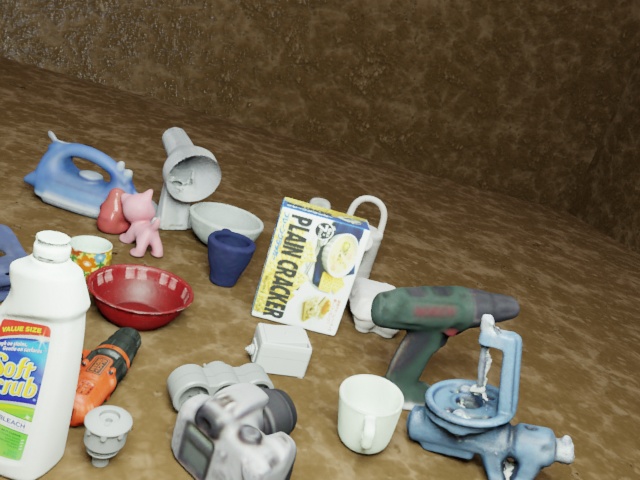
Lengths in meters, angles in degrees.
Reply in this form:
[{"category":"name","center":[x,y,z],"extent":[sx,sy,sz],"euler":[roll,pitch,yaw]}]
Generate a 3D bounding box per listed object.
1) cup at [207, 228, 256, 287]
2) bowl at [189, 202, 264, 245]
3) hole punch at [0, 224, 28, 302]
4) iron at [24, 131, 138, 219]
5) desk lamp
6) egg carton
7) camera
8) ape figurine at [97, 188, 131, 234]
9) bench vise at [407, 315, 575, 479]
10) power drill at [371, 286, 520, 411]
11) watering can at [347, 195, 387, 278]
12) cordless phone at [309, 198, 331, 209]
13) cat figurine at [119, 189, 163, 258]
[{"category":"cup","center":[-0.182,0.035,1.106],"extent":[0.092,0.095,0.117],"euler":[9,20,-25]},{"category":"bowl","center":[-0.213,-0.021,1.268],"extent":[0.167,0.075,0.167],"euler":[16,18,-5]},{"category":"hole punch","center":[-0.483,0.034,0.837],"extent":[0.100,0.091,0.109],"euler":[26,20,23]},{"category":"iron","center":[-0.486,-0.133,1.233],"extent":[0.258,0.141,0.118],"euler":[18,18,1]},{"category":"desk lamp","center":[-0.316,-0.130,1.266],"extent":[0.118,0.213,0.202],"euler":[3,23,-37]},{"category":"egg carton","center":[0.108,0.131,1.138],"extent":[0.107,0.069,0.150],"euler":[14,19,-10]},{"category":"camera","center":[-0.075,0.221,0.661],"extent":[0.142,0.101,0.137],"euler":[29,21,30]},{"category":"ape figurine","center":[-0.417,-0.062,1.171],"extent":[0.077,0.092,0.076],"euler":[26,20,23]},{"category":"bench vise","center":[0.245,0.217,0.778],"extent":[0.207,0.220,0.121],"euler":[17,18,-2]},{"category":"power drill","center":[0.176,0.162,0.892],"extent":[0.230,0.208,0.075],"euler":[12,19,-16]},{"category":"watering can","center":[0.097,-0.007,1.325],"extent":[0.101,0.194,0.172],"euler":[9,20,-24]},{"category":"cordless phone","center":[0.011,0.004,1.228],"extent":[0.148,0.185,0.093],"euler":[4,23,-35]},{"category":"cat figurine","center":[-0.350,-0.042,1.133],"extent":[0.067,0.118,0.127],"euler":[-1,26,-43]}]
